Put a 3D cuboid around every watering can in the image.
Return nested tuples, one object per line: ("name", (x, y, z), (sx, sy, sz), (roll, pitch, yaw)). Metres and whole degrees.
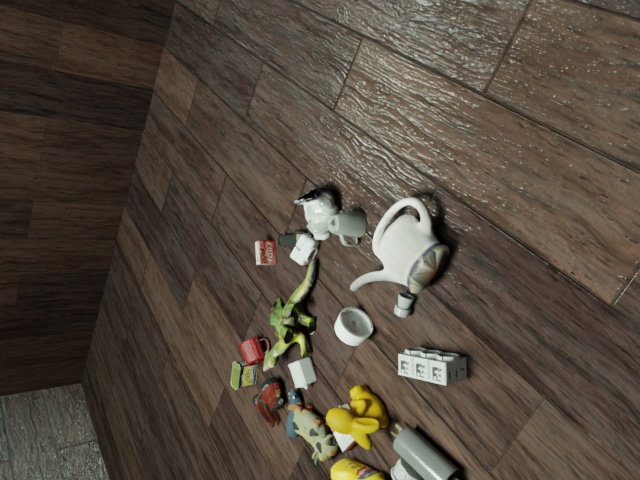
("watering can", (0.212, 0.057, 1.382), (0.228, 0.104, 0.342), (48, 123, 39))

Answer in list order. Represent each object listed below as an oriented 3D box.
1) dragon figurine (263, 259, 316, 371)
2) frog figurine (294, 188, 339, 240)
("dragon figurine", (-0.116, 0.257, 1.777), (0.243, 0.121, 0.413), (5, 79, 57))
("frog figurine", (0.005, -0.084, 1.664), (0.136, 0.125, 0.158), (-16, 112, 40))
